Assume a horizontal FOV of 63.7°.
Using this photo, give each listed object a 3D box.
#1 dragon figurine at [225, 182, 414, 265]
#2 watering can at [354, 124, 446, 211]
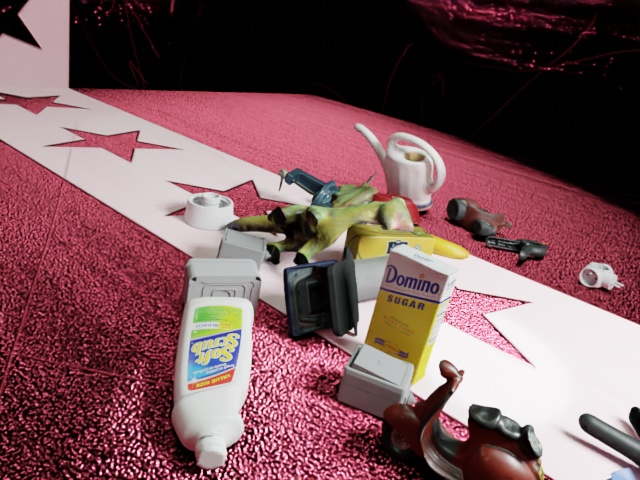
[{"bbox_3d":[0.003,-0.052,1.024,0.246,0.120,0.412,-29,27,-35],"label":"dragon figurine"},{"bbox_3d":[0.226,-0.212,1.495,0.105,0.219,0.352,-25,37,-29],"label":"watering can"}]
